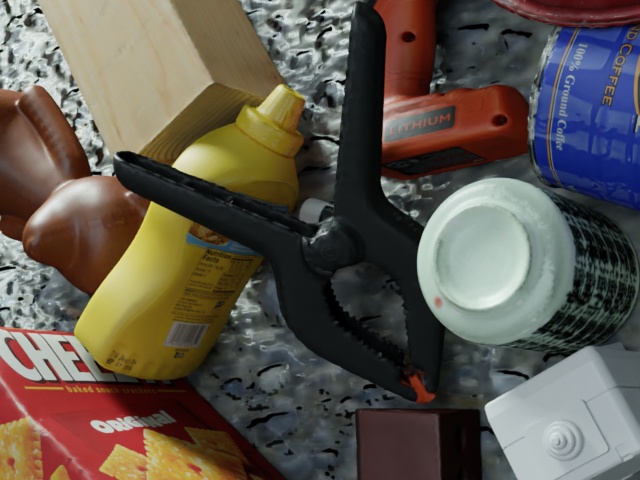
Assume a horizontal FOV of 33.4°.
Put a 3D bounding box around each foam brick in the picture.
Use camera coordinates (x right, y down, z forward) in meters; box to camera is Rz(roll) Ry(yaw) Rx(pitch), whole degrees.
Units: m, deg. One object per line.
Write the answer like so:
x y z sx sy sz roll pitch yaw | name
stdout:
0.054 0.128 0.569 0.051 0.052 0.078 -6 81 33 | foam brick

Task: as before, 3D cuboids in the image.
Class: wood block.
-0.111 -0.142 0.692 0.090 0.090 0.206 -40 64 24 | wood block

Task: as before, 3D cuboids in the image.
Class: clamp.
-0.004 0.001 0.571 0.165 0.036 0.210 -22 104 17 | clamp

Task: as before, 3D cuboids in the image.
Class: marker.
0.041 -0.002 0.615 0.121 0.020 0.020 17 93 34 | marker

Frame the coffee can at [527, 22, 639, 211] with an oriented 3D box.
0.180 -0.055 0.479 0.140 0.102 0.103 20 95 34 | coffee can

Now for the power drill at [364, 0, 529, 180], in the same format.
0.075 -0.136 0.589 0.185 0.057 0.187 -13 74 36 | power drill

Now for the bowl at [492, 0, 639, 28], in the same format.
0.132 -0.174 0.475 0.162 0.055 0.162 -12 56 19 | bowl

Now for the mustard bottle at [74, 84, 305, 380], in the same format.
-0.065 -0.007 0.639 0.058 0.096 0.192 41 106 32 | mustard bottle

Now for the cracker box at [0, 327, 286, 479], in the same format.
-0.105 0.135 0.606 0.214 0.164 0.072 39 103 31 | cracker box
